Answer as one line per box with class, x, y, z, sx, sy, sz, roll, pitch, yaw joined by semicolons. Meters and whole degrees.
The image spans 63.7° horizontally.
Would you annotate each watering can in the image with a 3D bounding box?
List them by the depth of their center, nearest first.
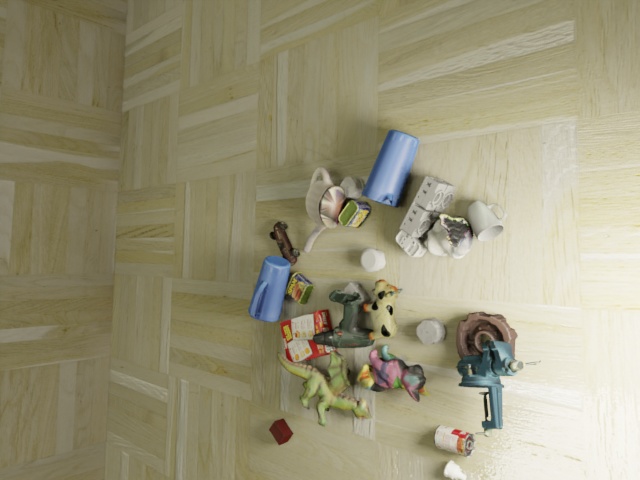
watering can;0.006;-0.097;1.919;0.226;0.104;0.344;-151;65;-63

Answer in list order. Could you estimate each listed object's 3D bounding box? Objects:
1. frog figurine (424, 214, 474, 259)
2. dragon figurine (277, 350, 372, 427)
frog figurine;0.394;0.001;1.578;0.139;0.124;0.156;56;159;21
dragon figurine;0.020;0.493;1.841;0.415;0.122;0.239;45;113;22
